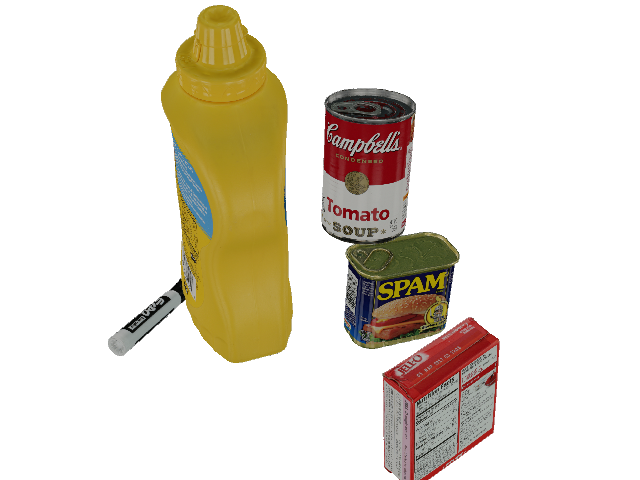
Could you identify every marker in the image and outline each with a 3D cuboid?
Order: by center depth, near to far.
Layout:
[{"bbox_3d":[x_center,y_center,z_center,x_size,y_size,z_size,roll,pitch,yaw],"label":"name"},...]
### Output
[{"bbox_3d":[-0.148,0.066,0.960,0.020,0.020,0.121,0,24,28],"label":"marker"}]

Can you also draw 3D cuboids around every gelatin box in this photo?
[{"bbox_3d":[0.073,0.100,0.655,0.073,0.089,0.030,-30,45,-27],"label":"gelatin box"}]

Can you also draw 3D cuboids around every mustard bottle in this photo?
[{"bbox_3d":[-0.046,-0.032,0.534,0.058,0.192,0.096,-12,47,-12],"label":"mustard bottle"}]

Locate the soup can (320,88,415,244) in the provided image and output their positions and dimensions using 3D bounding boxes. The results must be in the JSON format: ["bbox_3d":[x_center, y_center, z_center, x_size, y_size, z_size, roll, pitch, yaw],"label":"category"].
[{"bbox_3d":[0.035,-0.057,0.810,0.068,0.102,0.068,2,28,-1],"label":"soup can"}]

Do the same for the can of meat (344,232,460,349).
[{"bbox_3d":[0.073,0.047,0.989,0.102,0.084,0.057,-10,34,-20],"label":"can of meat"}]
